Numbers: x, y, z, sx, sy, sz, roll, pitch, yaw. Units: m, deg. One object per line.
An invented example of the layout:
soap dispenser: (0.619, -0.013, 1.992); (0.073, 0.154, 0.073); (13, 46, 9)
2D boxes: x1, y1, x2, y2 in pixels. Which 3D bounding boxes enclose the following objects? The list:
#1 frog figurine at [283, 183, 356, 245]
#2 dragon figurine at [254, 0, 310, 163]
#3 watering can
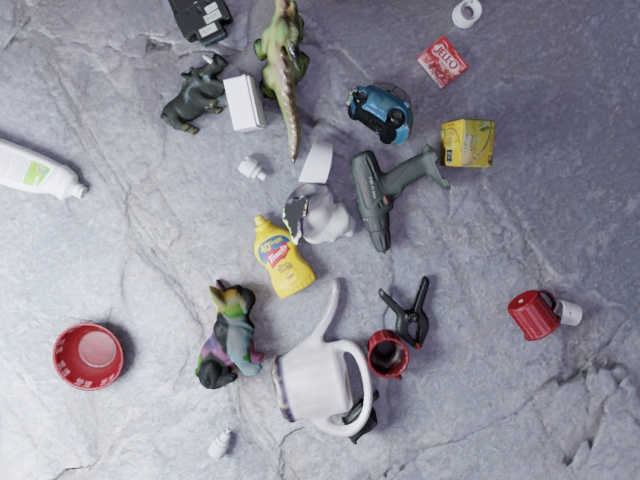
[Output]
frog figurine: (0.003, -0.058, 1.150); (0.160, 0.123, 0.136); (-4, 104, -36)
dragon figurine: (-0.070, -0.363, 1.036); (0.122, 0.244, 0.409); (-10, 95, -4)
watering can: (-0.006, 0.278, 1.180); (0.224, 0.103, 0.350); (-14, 81, 5)
